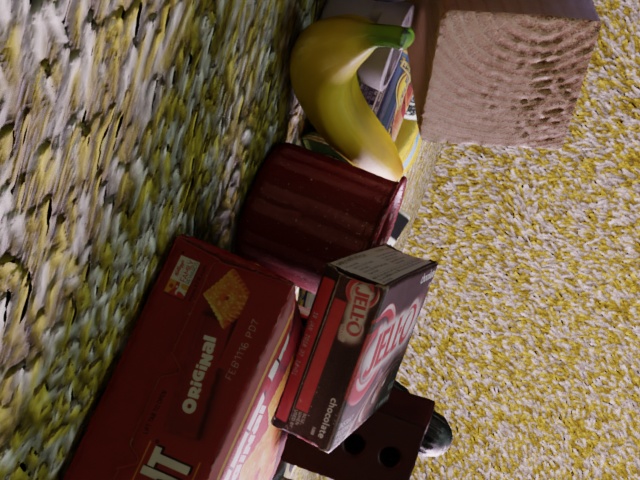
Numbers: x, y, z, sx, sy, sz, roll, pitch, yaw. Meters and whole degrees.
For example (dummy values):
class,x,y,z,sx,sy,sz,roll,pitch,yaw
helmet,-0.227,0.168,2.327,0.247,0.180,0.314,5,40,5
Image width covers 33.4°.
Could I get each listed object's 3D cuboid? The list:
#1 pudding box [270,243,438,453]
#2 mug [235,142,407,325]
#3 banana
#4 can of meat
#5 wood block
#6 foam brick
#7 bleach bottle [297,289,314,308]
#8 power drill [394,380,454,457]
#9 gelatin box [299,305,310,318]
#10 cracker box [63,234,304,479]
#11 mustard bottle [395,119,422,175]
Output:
class,x,y,z,sx,sy,sz,roll,pitch,yaw
pudding box,0.021,0.052,0.565,0.090,0.039,0.113,-70,166,12
mug,-0.004,0.001,0.661,0.093,0.081,0.117,-47,157,-70
banana,0.016,-0.081,0.618,0.037,0.070,0.198,-53,168,-10
can of meat,0.031,-0.092,0.758,0.102,0.057,0.084,61,50,-81
wood block,0.103,-0.157,0.677,0.206,0.090,0.091,-91,-174,-47
foam brick,0.024,0.115,0.643,0.051,0.078,0.053,-46,154,-77
bleach bottle,0.008,0.069,0.856,0.250,0.068,0.103,-77,-176,-61
power drill,-0.001,0.189,0.934,0.187,0.184,0.057,-58,171,-6
gelatin box,-0.024,0.081,0.728,0.030,0.089,0.073,-15,127,-78
cracker box,-0.065,0.110,0.576,0.214,0.072,0.164,85,27,-73
mustard bottle,0.062,-0.095,0.977,0.191,0.058,0.096,31,82,-83
